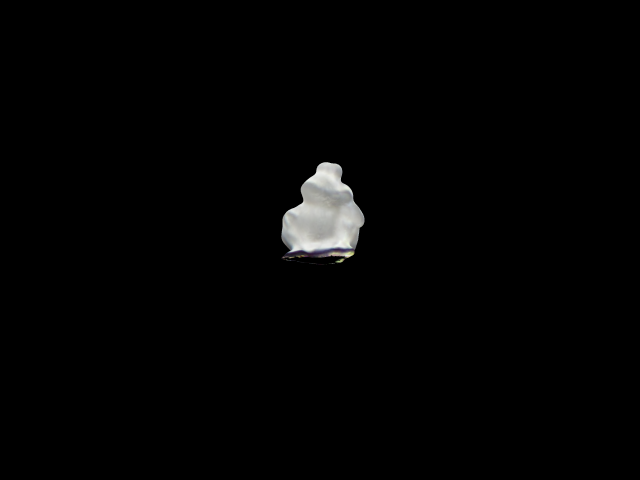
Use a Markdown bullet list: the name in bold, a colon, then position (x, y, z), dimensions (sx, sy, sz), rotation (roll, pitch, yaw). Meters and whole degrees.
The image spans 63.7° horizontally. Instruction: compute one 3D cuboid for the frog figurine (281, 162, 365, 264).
- **frog figurine**: position (0.003, -0.043, 0.850), dimensions (0.137, 0.161, 0.121), rotation (-8, -17, 27)
